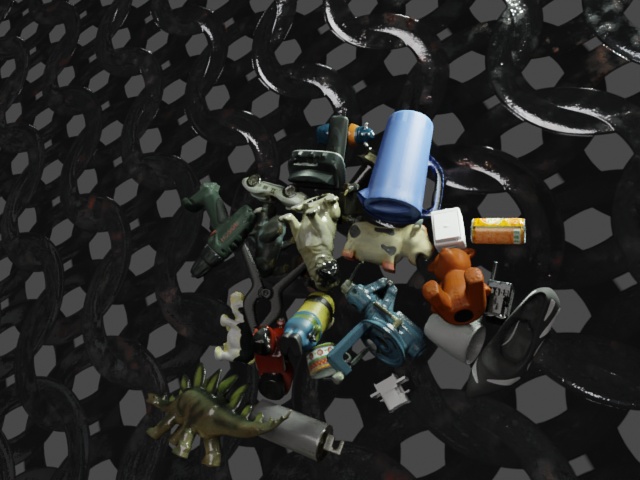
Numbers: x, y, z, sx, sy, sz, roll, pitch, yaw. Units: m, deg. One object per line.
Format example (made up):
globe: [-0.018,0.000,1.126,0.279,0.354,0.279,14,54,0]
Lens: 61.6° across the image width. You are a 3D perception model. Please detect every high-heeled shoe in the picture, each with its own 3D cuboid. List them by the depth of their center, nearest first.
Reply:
high-heeled shoe: [0.353,0.195,0.996,0.086,0.145,0.248,39,87,31]

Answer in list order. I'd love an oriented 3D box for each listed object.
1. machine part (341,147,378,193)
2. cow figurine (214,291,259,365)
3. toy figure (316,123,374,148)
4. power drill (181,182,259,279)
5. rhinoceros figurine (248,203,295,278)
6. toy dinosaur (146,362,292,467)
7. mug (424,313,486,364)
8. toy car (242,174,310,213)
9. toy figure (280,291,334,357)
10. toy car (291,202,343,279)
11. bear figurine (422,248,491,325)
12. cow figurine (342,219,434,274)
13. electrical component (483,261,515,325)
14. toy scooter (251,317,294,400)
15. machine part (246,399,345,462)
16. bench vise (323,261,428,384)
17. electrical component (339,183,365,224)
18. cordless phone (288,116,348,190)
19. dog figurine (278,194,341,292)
machine part: [0.107,-0.158,1.305,0.084,0.039,0.139,33,83,22]
cow figurine: [-0.183,0.206,1.267,0.098,0.068,0.167,4,75,19]
toy figure: [0.066,-0.265,1.353,0.155,0.064,0.058,5,34,20]
power drill: [-0.285,-0.039,1.402,0.232,0.086,0.207,-39,56,3]
rhinoceros figurine: [-0.125,0.002,1.327,0.112,0.073,0.190,-8,68,32]
toy dinosaur: [-0.244,0.379,1.172,0.472,0.105,0.198,3,67,42]
mug: [0.270,0.178,1.078,0.107,0.080,0.109,19,81,36]
toy car: [-0.110,-0.115,1.359,0.202,0.073,0.056,17,77,28]
toy figure: [-0.022,0.178,1.155,0.082,0.180,0.089,28,118,15]
toy car: [-0.003,-0.004,1.284,0.089,0.053,0.202,12,76,29]
bear figurine: [0.266,0.068,1.068,0.120,0.131,0.196,-18,39,18]
cow figurine: [0.156,0.006,1.189,0.195,0.085,0.127,14,86,16]
electrical component: [0.360,0.106,1.072,0.048,0.074,0.119,10,72,27]
toy scooter: [-0.096,0.248,1.177,0.075,0.183,0.135,-3,26,17]
machine part: [-0.062,0.399,1.133,0.244,0.079,0.079,13,76,26]
bench vise: [0.093,0.190,1.099,0.224,0.129,0.240,47,61,7]
electrical component: [0.075,-0.080,1.249,0.045,0.078,0.102,9,92,58]
cordless phone: [-0.003,-0.219,1.323,0.147,0.088,0.184,7,87,25]
dog figurine: [0.009,0.004,1.220,0.121,0.190,0.172,-5,23,45]
